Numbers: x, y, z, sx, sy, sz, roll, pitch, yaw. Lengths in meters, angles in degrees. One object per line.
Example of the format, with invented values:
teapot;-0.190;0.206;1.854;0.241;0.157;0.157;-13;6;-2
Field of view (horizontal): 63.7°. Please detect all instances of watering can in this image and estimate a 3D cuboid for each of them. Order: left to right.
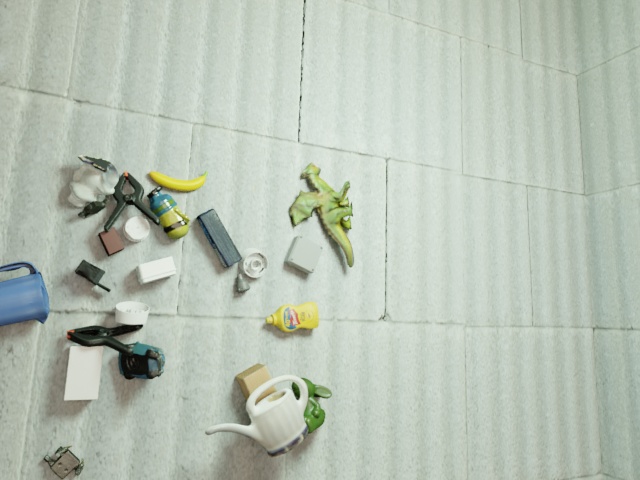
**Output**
watering can;-0.170;0.576;1.612;0.351;0.103;0.224;-27;95;-29

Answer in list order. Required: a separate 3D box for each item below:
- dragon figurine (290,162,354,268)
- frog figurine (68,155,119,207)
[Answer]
dragon figurine;0.006;-0.098;1.938;0.243;0.121;0.414;-2;80;-9
frog figurine;-0.704;-0.173;1.600;0.137;0.124;0.157;23;107;0
